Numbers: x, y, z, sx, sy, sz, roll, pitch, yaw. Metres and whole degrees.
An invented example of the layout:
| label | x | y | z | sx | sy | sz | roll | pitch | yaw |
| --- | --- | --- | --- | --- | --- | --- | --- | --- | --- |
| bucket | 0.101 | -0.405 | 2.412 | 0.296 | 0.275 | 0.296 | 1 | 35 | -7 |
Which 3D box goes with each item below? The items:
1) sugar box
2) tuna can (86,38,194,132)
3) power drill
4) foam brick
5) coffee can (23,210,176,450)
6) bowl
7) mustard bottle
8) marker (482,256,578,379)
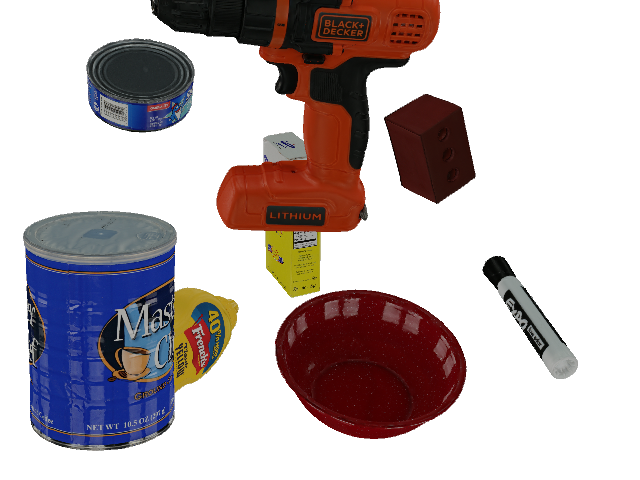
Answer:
| label | x | y | z | sx | sy | sz | roll | pitch | yaw |
| --- | --- | --- | --- | --- | --- | --- | --- | --- | --- |
| sugar box | -0.035 | -0.031 | 1.270 | 0.048 | 0.176 | 0.093 | -12 | 26 | -20 |
| tuna can | -0.146 | -0.126 | 0.866 | 0.086 | 0.034 | 0.086 | 5 | 44 | -5 |
| power drill | -0.024 | -0.094 | 0.714 | 0.184 | 0.188 | 0.057 | 2 | 39 | -11 |
| foam brick | 0.101 | -0.085 | 0.974 | 0.053 | 0.078 | 0.051 | -34 | 37 | -21 |
| coffee can | -0.153 | 0.060 | 0.747 | 0.103 | 0.140 | 0.103 | 3 | 17 | -1 |
| bowl | 0.040 | 0.115 | 0.907 | 0.162 | 0.055 | 0.162 | 5 | 39 | -4 |
| mustard bottle | -0.140 | 0.100 | 1.061 | 0.058 | 0.096 | 0.191 | 10 | 23 | 26 |
| marker | 0.140 | 0.048 | 0.725 | 0.020 | 0.020 | 0.121 | 0 | 33 | -18 |
